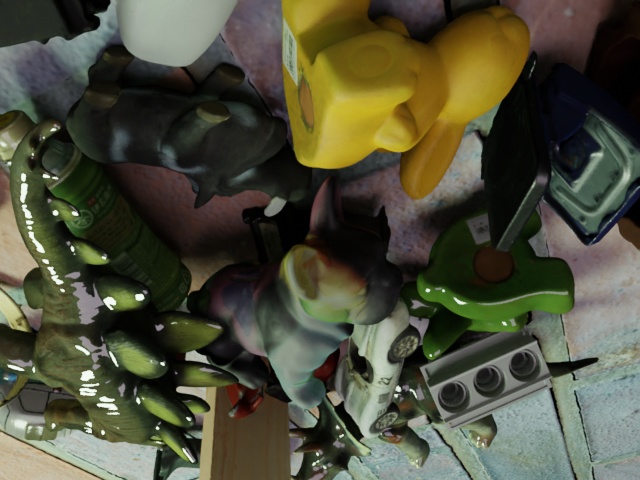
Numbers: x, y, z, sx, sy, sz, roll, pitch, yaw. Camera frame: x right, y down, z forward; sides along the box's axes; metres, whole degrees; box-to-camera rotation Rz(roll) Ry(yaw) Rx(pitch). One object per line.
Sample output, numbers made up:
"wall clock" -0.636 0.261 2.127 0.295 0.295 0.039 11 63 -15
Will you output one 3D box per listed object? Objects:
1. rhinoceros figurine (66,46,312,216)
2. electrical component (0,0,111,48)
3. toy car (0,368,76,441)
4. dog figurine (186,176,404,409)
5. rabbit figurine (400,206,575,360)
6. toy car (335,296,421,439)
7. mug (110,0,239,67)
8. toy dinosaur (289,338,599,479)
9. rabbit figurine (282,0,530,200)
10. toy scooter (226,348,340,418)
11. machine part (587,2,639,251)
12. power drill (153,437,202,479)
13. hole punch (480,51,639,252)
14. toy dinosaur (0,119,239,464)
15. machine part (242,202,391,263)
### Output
"rhinoceros figurine" -0.095 -0.074 0.416 0.190 0.073 0.112 12 132 -17
"electrical component" -0.206 -0.178 0.310 0.115 0.058 0.134 -12 136 4
"toy car" -0.323 0.183 0.636 0.161 0.103 0.109 18 132 -20
"dog figurine" -0.032 0.040 0.459 0.192 0.108 0.219 20 142 11
"rabbit figurine" 0.164 0.059 0.544 0.159 0.121 0.170 -29 151 3
"toy car" 0.054 0.131 0.571 0.056 0.074 0.201 -12 129 -25
"mug" -0.096 -0.159 0.319 0.109 0.081 0.107 -7 149 -34
"toy dinosaur" 0.125 0.193 0.689 0.405 0.131 0.192 -36 128 20
"rabbit figurine" 0.067 -0.104 0.379 0.173 0.122 0.162 -19 140 -13
"toy scooter" -0.053 0.140 0.595 0.184 0.135 0.075 22 129 -27
"machine part" 0.249 -0.079 0.382 0.056 0.179 0.179 -10 136 2
"power drill" -0.153 0.354 0.843 0.207 0.086 0.231 12 132 -12
"hole punch" 0.182 -0.061 0.413 0.092 0.116 0.142 -1 149 2
"toy dinosaur" -0.178 0.088 0.449 0.199 0.105 0.470 10 142 13
"machine part" -0.001 -0.002 0.519 0.139 0.039 0.084 -1 129 14
